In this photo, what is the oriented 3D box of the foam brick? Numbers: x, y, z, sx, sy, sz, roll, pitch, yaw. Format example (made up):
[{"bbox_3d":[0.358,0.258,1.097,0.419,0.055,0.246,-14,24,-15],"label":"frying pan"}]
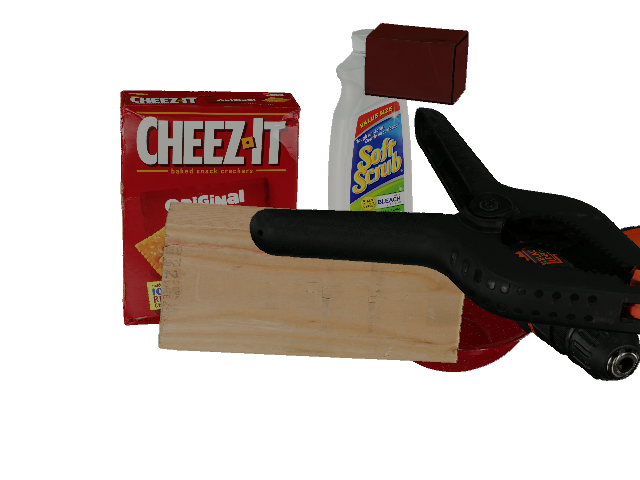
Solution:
[{"bbox_3d":[0.080,-0.148,0.890,0.078,0.051,0.053,9,26,18],"label":"foam brick"}]

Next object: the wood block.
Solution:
[{"bbox_3d":[-0.008,0.029,0.763,0.206,0.090,0.091,3,11,-7],"label":"wood block"}]

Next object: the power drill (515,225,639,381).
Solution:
[{"bbox_3d":[0.224,0.028,0.750,0.187,0.057,0.184,-9,28,-15],"label":"power drill"}]

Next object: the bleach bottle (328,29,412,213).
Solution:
[{"bbox_3d":[0.049,-0.106,1.182,0.102,0.251,0.068,-10,24,-13],"label":"bleach bottle"}]

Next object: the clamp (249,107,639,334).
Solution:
[{"bbox_3d":[0.078,-0.002,0.567,0.164,0.036,0.210,-30,45,-33],"label":"clamp"}]

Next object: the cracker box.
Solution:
[{"bbox_3d":[-0.106,-0.030,1.009,0.164,0.214,0.072,-1,20,-12],"label":"cracker box"}]

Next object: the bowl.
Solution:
[{"bbox_3d":[0.115,0.069,0.963,0.162,0.055,0.162,3,32,-2],"label":"bowl"}]
